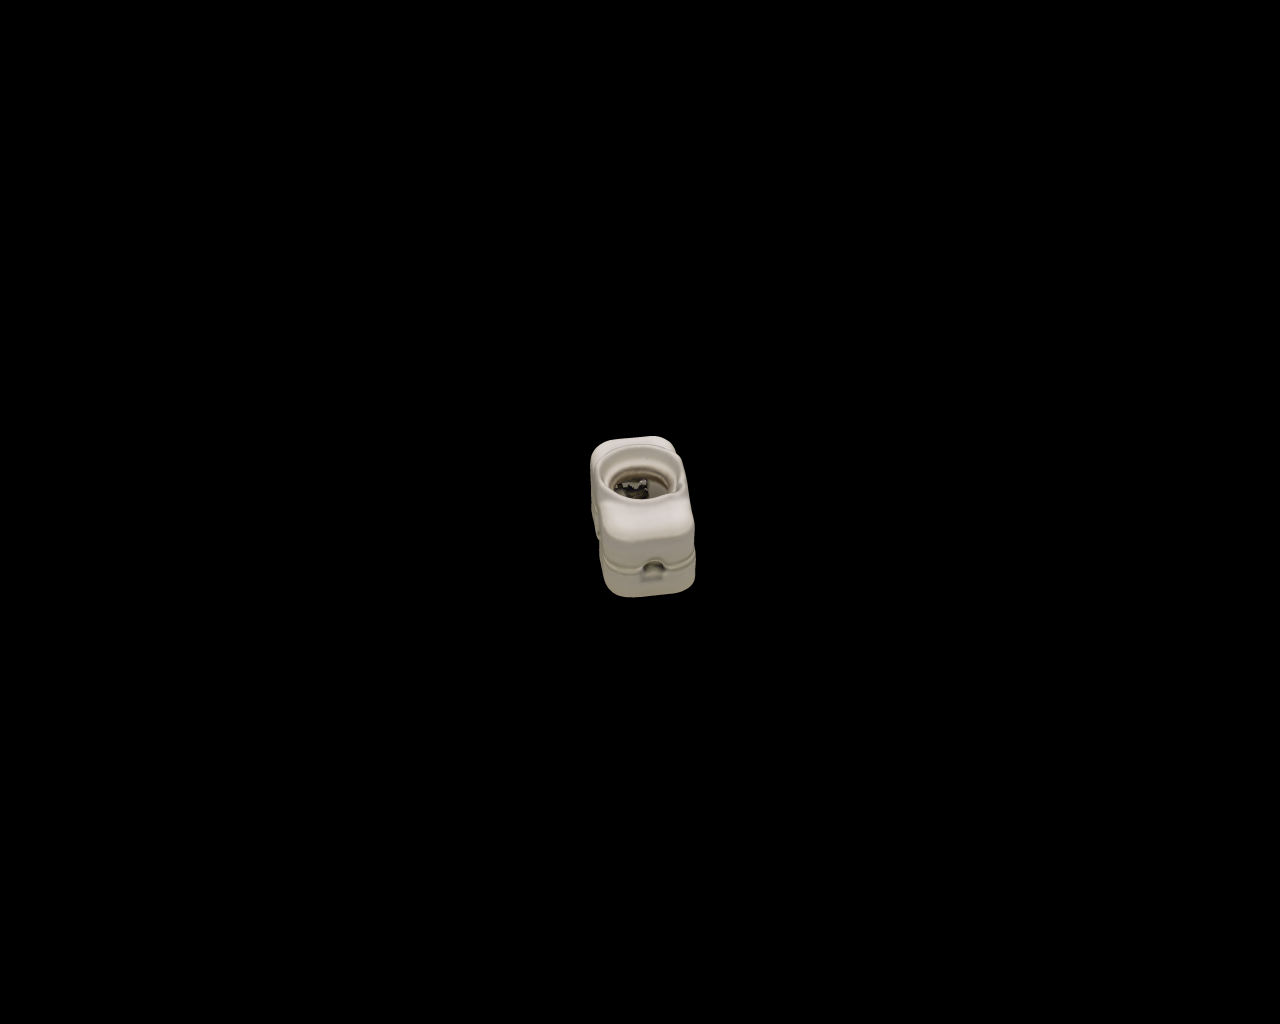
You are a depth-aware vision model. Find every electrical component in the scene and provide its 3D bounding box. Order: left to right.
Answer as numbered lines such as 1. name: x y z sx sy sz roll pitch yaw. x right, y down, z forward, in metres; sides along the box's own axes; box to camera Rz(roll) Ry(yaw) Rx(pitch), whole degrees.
1. electrical component: 0.001 -0.003 0.650 0.054 0.059 0.095 -5 40 -6
